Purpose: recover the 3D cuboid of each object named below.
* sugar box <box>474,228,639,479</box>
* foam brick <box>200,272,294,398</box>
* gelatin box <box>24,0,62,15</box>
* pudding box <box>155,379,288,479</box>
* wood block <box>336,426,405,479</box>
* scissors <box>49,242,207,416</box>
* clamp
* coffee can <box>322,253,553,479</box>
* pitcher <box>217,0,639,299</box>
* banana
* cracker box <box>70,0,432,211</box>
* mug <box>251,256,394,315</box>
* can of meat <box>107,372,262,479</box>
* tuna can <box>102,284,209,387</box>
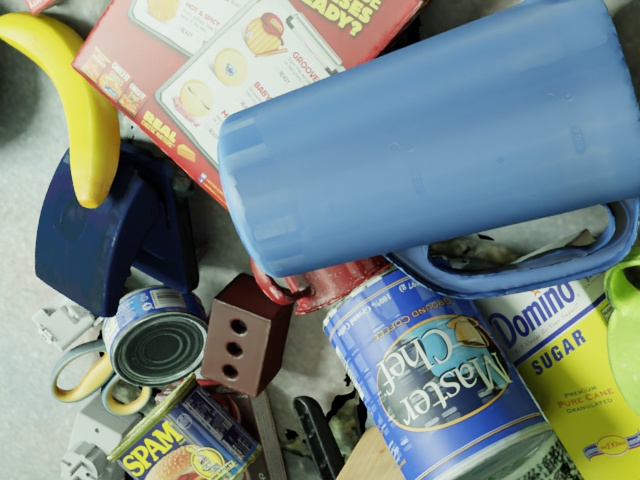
[{"bbox_3d":[0.185,0.088,0.728,0.176,0.048,0.094,56,140,-2],"label":"sugar box"},{"bbox_3d":[-0.057,0.075,0.847,0.053,0.051,0.078,20,120,14],"label":"foam brick"},{"bbox_3d":[-0.194,-0.219,0.779,0.089,0.030,0.073,-24,103,30],"label":"gelatin box"},{"bbox_3d":[-0.082,0.173,0.911,0.090,0.039,0.113,-5,111,25],"label":"pudding box"},{"bbox_3d":[0.055,0.215,0.774,0.090,0.205,0.091,-29,100,31],"label":"wood block"},{"bbox_3d":[-0.142,0.086,0.905,0.202,0.016,0.096,-36,123,16],"label":"scissors"},{"bbox_3d":[0.005,0.222,0.857,0.171,0.120,0.039,47,162,-15],"label":"clamp"},{"bbox_3d":[0.078,0.095,0.728,0.103,0.102,0.140,-43,65,32],"label":"coffee can"},{"bbox_3d":[0.070,-0.048,0.648,0.243,0.149,0.145,-17,147,10],"label":"pitcher"},{"bbox_3d":[-0.189,-0.110,0.790,0.069,0.037,0.198,-39,65,2],"label":"banana"},{"bbox_3d":[-0.046,-0.146,0.728,0.164,0.072,0.214,43,121,-1],"label":"cracker box"},{"bbox_3d":[-0.005,0.001,0.757,0.093,0.117,0.081,-23,99,51],"label":"mug"},{"bbox_3d":[-0.109,0.171,0.867,0.084,0.057,0.102,45,121,-2],"label":"can of meat"},{"bbox_3d":[-0.130,0.078,0.861,0.086,0.034,0.086,-13,133,-15],"label":"tuna can"}]
